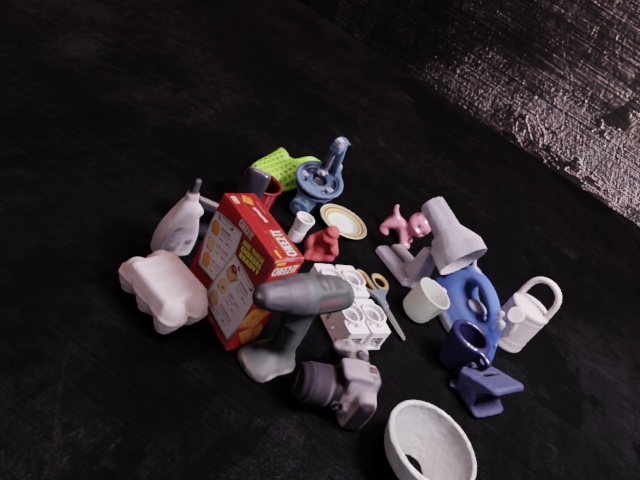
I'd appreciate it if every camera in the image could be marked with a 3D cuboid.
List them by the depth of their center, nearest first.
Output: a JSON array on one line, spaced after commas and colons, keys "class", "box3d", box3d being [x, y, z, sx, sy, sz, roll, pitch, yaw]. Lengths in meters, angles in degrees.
[{"class": "camera", "box3d": [0.024, 0.228, 0.963, 0.137, 0.100, 0.143, 17, 34, -23]}]

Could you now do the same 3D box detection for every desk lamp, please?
[{"class": "desk lamp", "box3d": [0.264, 0.018, 1.355, 0.118, 0.213, 0.202, -5, 47, -45]}]

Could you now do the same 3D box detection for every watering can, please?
[{"class": "watering can", "box3d": [0.489, 0.173, 1.354, 0.101, 0.194, 0.173, 36, 32, 7]}]

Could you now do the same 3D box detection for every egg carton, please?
[{"class": "egg carton", "box3d": [-0.257, 0.083, 0.949, 0.150, 0.069, 0.107, 44, 33, 19]}]

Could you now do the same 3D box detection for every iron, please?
[{"class": "iron", "box3d": [0.361, 0.162, 1.309, 0.119, 0.141, 0.257, 13, 36, -28]}]

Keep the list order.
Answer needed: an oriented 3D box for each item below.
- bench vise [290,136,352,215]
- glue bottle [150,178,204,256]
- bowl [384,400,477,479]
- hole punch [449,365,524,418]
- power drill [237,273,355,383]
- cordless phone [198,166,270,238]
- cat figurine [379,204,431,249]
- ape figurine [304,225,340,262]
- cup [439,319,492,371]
[{"class": "bench vise", "box3d": [0.010, -0.178, 1.402, 0.122, 0.219, 0.207, 25, 32, -10]}, {"class": "glue bottle", "box3d": [-0.246, -0.042, 1.034, 0.078, 0.173, 0.037, -2, 45, -42]}, {"class": "bowl", "box3d": [0.167, 0.353, 0.938, 0.168, 0.074, 0.167, 23, 33, -15]}, {"class": "hole punch", "box3d": [0.335, 0.291, 1.154, 0.109, 0.091, 0.101, 3, 42, -39]}, {"class": "power drill", "box3d": [-0.051, 0.134, 0.925, 0.230, 0.208, 0.075, -10, 50, -48]}, {"class": "cordless phone", "box3d": [-0.186, -0.087, 1.137, 0.148, 0.185, 0.094, 23, 32, -14]}, {"class": "cat figurine", "box3d": [0.240, -0.045, 1.514, 0.128, 0.117, 0.067, 33, 31, 2]}, {"class": "ape figurine", "box3d": [0.012, 0.005, 1.271, 0.077, 0.092, 0.076, 36, 32, 7]}, {"class": "cup", "box3d": [0.301, 0.238, 1.194, 0.092, 0.095, 0.117, 4, 41, -37]}]
